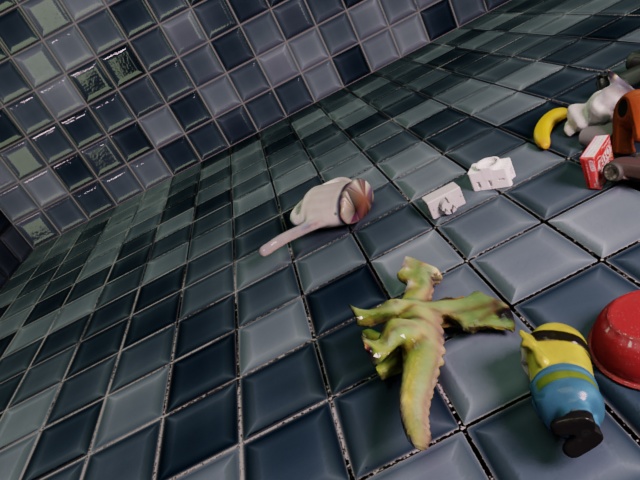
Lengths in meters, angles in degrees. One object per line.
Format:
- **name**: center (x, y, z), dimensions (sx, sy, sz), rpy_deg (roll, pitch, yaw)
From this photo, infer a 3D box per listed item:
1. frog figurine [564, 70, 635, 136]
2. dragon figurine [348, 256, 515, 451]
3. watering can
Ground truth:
- **frog figurine**: center (0.636, -0.288, 1.170), dimensions (0.123, 0.157, 0.139), rpy_deg (42, 28, 10)
- **dragon figurine**: center (0.185, 0.140, 0.809), dimensions (0.243, 0.120, 0.417), rpy_deg (-20, 27, -3)
- **watering can**: center (0.004, -0.068, 1.347), dimensions (0.223, 0.102, 0.355), rpy_deg (-5, 34, 40)
